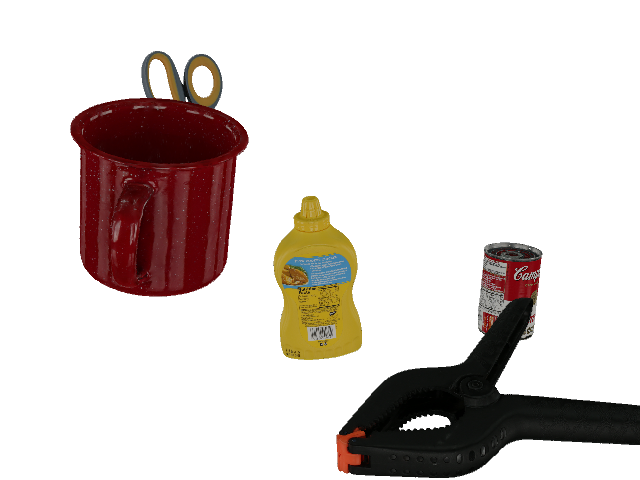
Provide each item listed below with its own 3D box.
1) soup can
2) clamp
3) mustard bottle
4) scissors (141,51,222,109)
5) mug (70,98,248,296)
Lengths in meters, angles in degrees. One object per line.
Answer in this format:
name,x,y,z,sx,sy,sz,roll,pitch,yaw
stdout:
soup can,0.224,0.060,1.268,0.068,0.102,0.068,2,16,-1
clamp,0.103,0.104,0.717,0.209,0.036,0.165,-12,31,-15
mustard bottle,-0.005,0.041,1.230,0.096,0.192,0.058,-5,22,-2
scissors,-0.120,-0.104,1.097,0.096,0.202,0.016,-31,13,-31
mug,-0.089,-0.017,0.568,0.093,0.081,0.117,8,28,0
